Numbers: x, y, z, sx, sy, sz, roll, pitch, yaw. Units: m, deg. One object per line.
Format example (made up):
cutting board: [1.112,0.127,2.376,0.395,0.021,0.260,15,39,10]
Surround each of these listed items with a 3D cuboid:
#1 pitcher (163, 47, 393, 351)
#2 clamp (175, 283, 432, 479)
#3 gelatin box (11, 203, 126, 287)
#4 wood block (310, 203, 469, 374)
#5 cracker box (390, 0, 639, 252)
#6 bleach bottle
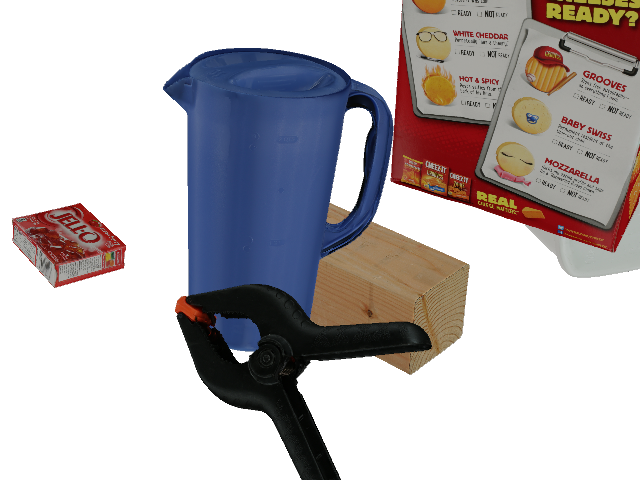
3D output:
pitcher: [-0.041,-0.032,0.902,0.149,0.243,0.144,23,31,32]
clamp: [-0.025,0.087,0.661,0.172,0.120,0.039,17,-12,31]
gelatin box: [-0.236,0.002,0.997,0.073,0.030,0.089,-16,40,-36]
wood block: [0.036,0.039,1.075,0.206,0.091,0.090,26,39,34]
cracker box: [0.136,-0.113,0.674,0.164,0.214,0.072,19,44,20]
bleach bottle: [0.202,-0.043,0.920,0.102,0.068,0.251,-8,20,-11]
